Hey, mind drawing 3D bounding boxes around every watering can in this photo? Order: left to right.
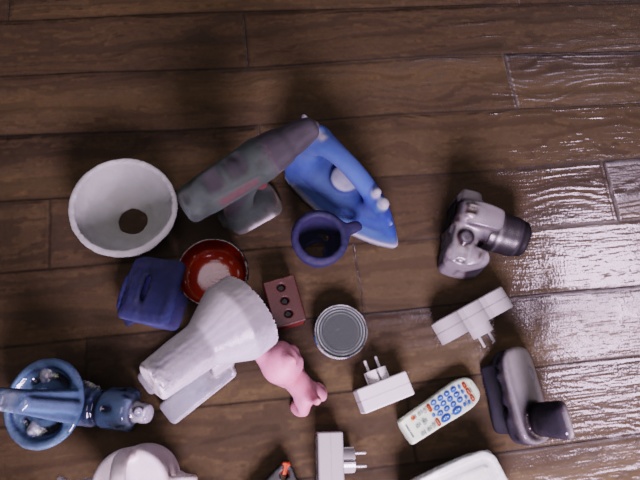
[{"bbox_3d":[-0.256,0.329,0.757,0.173,0.194,0.101,-23,76,-12],"label":"watering can"}]

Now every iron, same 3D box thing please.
[{"bbox_3d":[0.047,-0.098,0.948,0.258,0.141,0.119,44,74,8],"label":"iron"}]

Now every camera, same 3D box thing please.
[{"bbox_3d":[0.281,-0.006,0.964,0.137,0.101,0.143,15,72,-1],"label":"camera"}]

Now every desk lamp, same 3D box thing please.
[{"bbox_3d":[-0.164,0.161,0.808,0.203,0.213,0.118,-39,80,-15],"label":"desk lamp"}]

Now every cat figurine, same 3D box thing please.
[{"bbox_3d":[-0.043,0.202,0.858,0.067,0.117,0.127,-41,80,-15],"label":"cat figurine"}]

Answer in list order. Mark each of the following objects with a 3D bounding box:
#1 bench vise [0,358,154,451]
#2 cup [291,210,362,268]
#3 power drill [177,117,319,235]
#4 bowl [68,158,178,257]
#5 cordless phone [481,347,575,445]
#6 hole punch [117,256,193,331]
[{"bbox_3d":[-0.340,0.211,0.772,0.207,0.219,0.121,-10,74,-8],"label":"bench vise"},{"bbox_3d":[0.009,0.003,0.937,0.118,0.095,0.091,-19,75,-11],"label":"cup"},{"bbox_3d":[-0.107,-0.090,0.895,0.230,0.208,0.075,-31,78,-14],"label":"power drill"},{"bbox_3d":[-0.312,-0.043,0.930,0.167,0.074,0.167,2,73,-5],"label":"bowl"},{"bbox_3d":[0.320,0.229,0.850,0.094,0.185,0.147,-11,74,-9],"label":"cordless phone"},{"bbox_3d":[-0.260,0.083,0.888,0.101,0.091,0.109,13,72,-1],"label":"hole punch"}]
